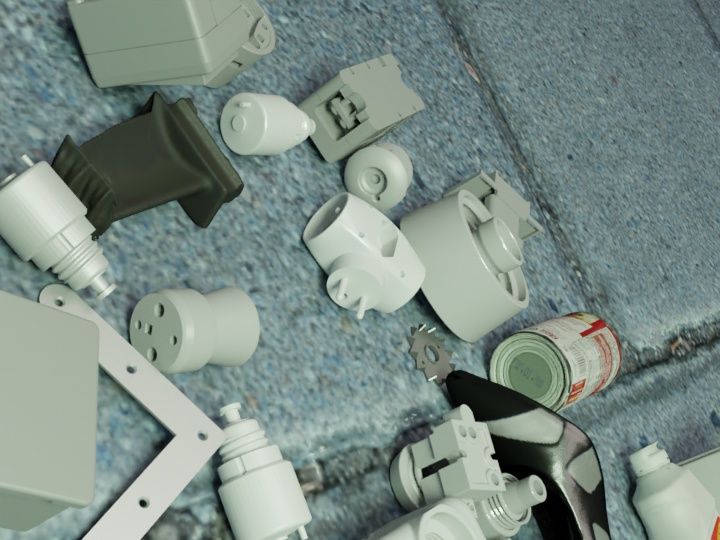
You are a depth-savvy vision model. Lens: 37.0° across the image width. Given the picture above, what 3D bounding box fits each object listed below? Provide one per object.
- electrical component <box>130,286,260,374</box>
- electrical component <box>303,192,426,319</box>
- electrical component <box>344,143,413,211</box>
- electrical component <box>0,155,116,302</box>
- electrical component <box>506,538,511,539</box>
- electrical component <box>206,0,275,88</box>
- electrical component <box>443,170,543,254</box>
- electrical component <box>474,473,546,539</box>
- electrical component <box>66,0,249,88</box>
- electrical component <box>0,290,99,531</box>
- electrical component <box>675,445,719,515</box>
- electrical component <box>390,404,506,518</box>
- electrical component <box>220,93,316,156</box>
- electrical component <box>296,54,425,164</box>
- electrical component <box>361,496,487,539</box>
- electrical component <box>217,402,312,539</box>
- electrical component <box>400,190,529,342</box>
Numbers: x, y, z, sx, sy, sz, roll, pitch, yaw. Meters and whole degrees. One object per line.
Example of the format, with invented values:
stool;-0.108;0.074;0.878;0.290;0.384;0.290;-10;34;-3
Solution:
electrical component;-0.088;0.032;0.572;0.055;0.045;0.045;-1;64;-52
electrical component;0.000;0.000;0.712;0.077;0.043;0.079;43;35;-21
electrical component;0.019;-0.074;0.798;0.048;0.048;0.062;54;27;-6
electrical component;-0.151;-0.018;0.533;0.078;0.040;0.040;51;34;-11
electrical component;0.106;0.205;0.670;0.057;0.058;0.078;-7;69;-51
electrical component;-0.092;-0.154;0.715;0.055;0.047;0.055;32;41;-33
electrical component;0.109;-0.039;0.888;0.081;0.042;0.063;39;39;-26
electrical component;0.090;0.150;0.689;0.048;0.062;0.048;33;41;-33
electrical component;-0.123;-0.143;0.638;0.061;0.096;0.061;-60;141;-54
electrical component;-0.161;0.057;0.452;0.100;0.048;0.099;25;45;-40
electrical component;0.329;0.201;0.917;0.056;0.109;0.108;-4;66;-56
electrical component;0.053;0.125;0.668;0.048;0.055;0.066;15;52;-46
electrical component;-0.058;-0.097;0.719;0.078;0.040;0.040;-8;70;-55
electrical component;-0.002;-0.118;0.794;0.050;0.056;0.089;57;33;-1
electrical component;0.031;0.167;0.601;0.095;0.059;0.053;-13;74;-55
electrical component;-0.055;0.107;0.557;0.040;0.040;0.078;-3;66;-53
electrical component;0.084;-0.008;0.792;0.108;0.060;0.108;49;23;-29
